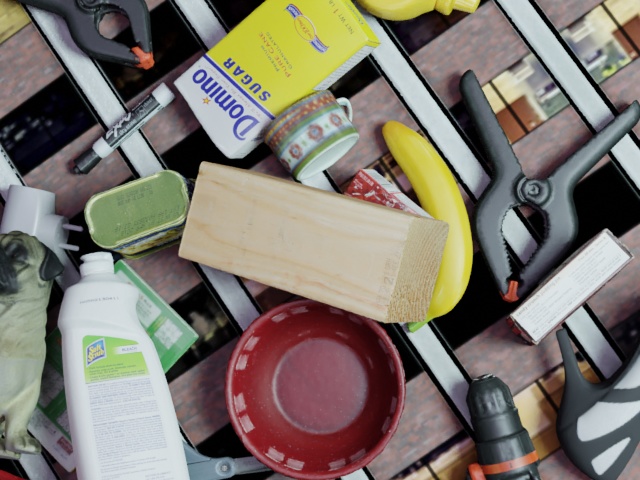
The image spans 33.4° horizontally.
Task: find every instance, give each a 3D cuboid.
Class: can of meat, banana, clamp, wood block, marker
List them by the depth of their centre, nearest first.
[{"bbox_3d":[-0.006,0.001,0.923,0.206,0.090,0.090,17,95,28],"label":"wood block"},{"bbox_3d":[0.201,-0.047,0.962,0.164,0.036,0.210,5,84,7],"label":"clamp"},{"bbox_3d":[0.101,-0.017,0.972,0.069,0.037,0.198,-7,84,7],"label":"banana"},{"bbox_3d":[-0.157,-0.023,0.983,0.102,0.084,0.057,-20,83,5],"label":"can of meat"},{"bbox_3d":[-0.190,-0.105,1.028,0.121,0.020,0.020,-41,81,3],"label":"marker"},{"bbox_3d":[-0.230,-0.227,1.033,0.120,0.039,0.171,-34,82,4],"label":"clamp"}]

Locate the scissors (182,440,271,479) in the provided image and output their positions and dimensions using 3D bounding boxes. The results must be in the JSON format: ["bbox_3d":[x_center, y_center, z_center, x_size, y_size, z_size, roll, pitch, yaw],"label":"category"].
[{"bbox_3d":[-0.102,0.196,0.991,0.202,0.016,0.096,-24,82,5],"label":"scissors"}]

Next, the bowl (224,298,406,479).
[{"bbox_3d":[-0.002,0.133,0.963,0.162,0.055,0.162,-1,85,8],"label":"bowl"}]

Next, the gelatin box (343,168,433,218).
[{"bbox_3d":[0.054,-0.010,0.963,0.089,0.030,0.073,41,110,23],"label":"gelatin box"}]

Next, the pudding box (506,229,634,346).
[{"bbox_3d":[0.214,0.044,0.925,0.113,0.090,0.039,-44,81,1],"label":"pudding box"}]

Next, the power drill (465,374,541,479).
[{"bbox_3d":[0.105,0.227,0.939,0.188,0.057,0.184,-18,83,6],"label":"power drill"}]

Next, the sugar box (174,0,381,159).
[{"bbox_3d":[-0.041,-0.162,0.977,0.176,0.048,0.093,-38,81,18],"label":"sugar box"}]

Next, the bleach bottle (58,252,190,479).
[{"bbox_3d":[-0.177,0.134,0.962,0.102,0.068,0.251,-5,76,-24],"label":"bleach bottle"}]

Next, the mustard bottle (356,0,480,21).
[{"bbox_3d":[0.060,-0.258,0.989,0.192,0.058,0.096,27,83,9],"label":"mustard bottle"}]

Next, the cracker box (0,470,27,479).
[{"bbox_3d":[-0.324,0.242,0.941,0.214,0.164,0.072,15,89,9],"label":"cracker box"}]
